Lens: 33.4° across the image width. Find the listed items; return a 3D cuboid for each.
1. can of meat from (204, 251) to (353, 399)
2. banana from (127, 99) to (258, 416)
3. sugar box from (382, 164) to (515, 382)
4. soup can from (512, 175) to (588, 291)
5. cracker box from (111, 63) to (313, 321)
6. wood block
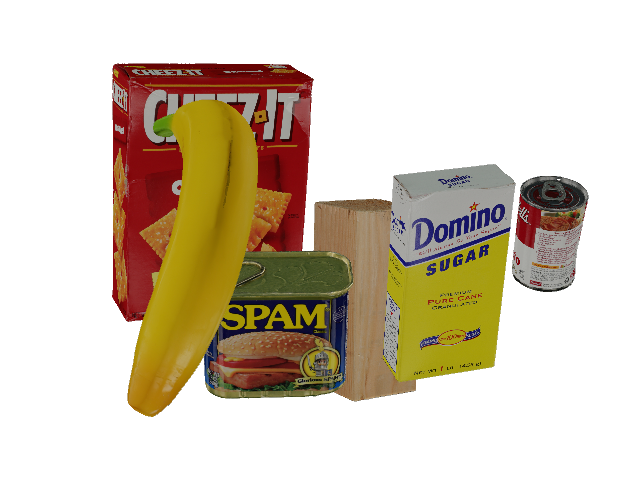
[{"bbox_3d":[-0.031,0.057,0.715,0.102,0.084,0.057,0,27,-3],"label":"can of meat"},{"bbox_3d":[-0.058,-0.009,0.514,0.037,0.198,0.070,25,-51,-24],"label":"banana"},{"bbox_3d":[0.104,0.029,0.884,0.093,0.176,0.048,-8,31,-16],"label":"sugar box"},{"bbox_3d":[0.236,-0.007,1.103,0.068,0.102,0.068,0,33,0],"label":"soup can"},{"bbox_3d":[-0.096,-0.043,0.935,0.164,0.214,0.072,-4,20,-22],"label":"cracker box"},{"bbox_3d":[0.050,0.062,1.184,0.090,0.206,0.091,-4,11,-34],"label":"wood block"}]
